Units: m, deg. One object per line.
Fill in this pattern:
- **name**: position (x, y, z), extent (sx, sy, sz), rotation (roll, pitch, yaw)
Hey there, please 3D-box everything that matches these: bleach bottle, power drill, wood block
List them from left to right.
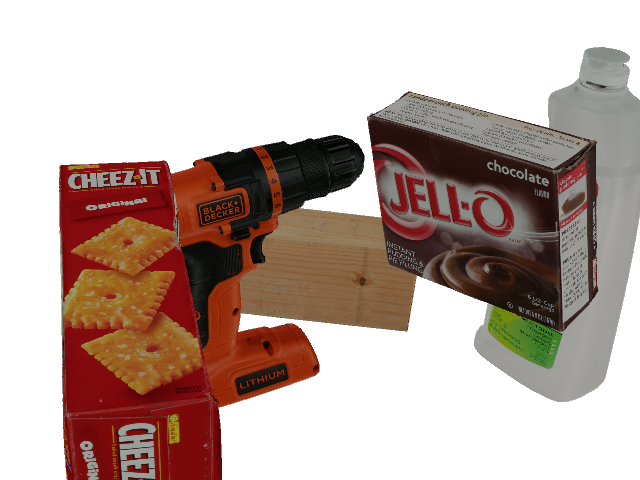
- **power drill**: position (-0.048, 0.021, 0.789), extent (0.184, 0.188, 0.057), rotation (-15, 28, -17)
- **wood block**: position (-0.011, 0.024, 1.067), extent (0.206, 0.091, 0.090), rotation (7, 20, -1)
- **bleach bottle**: position (0.172, -0.014, 0.747), extent (0.067, 0.251, 0.103), rotation (-20, 37, -33)

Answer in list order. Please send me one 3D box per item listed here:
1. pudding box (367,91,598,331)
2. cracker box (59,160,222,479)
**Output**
- **pudding box**: position (0.079, -0.017, 0.522), extent (0.114, 0.090, 0.039), rotation (20, 45, 38)
- **cracker box**: position (-0.099, 0.078, 0.574), extent (0.072, 0.164, 0.214), rotation (-4, 34, -11)
